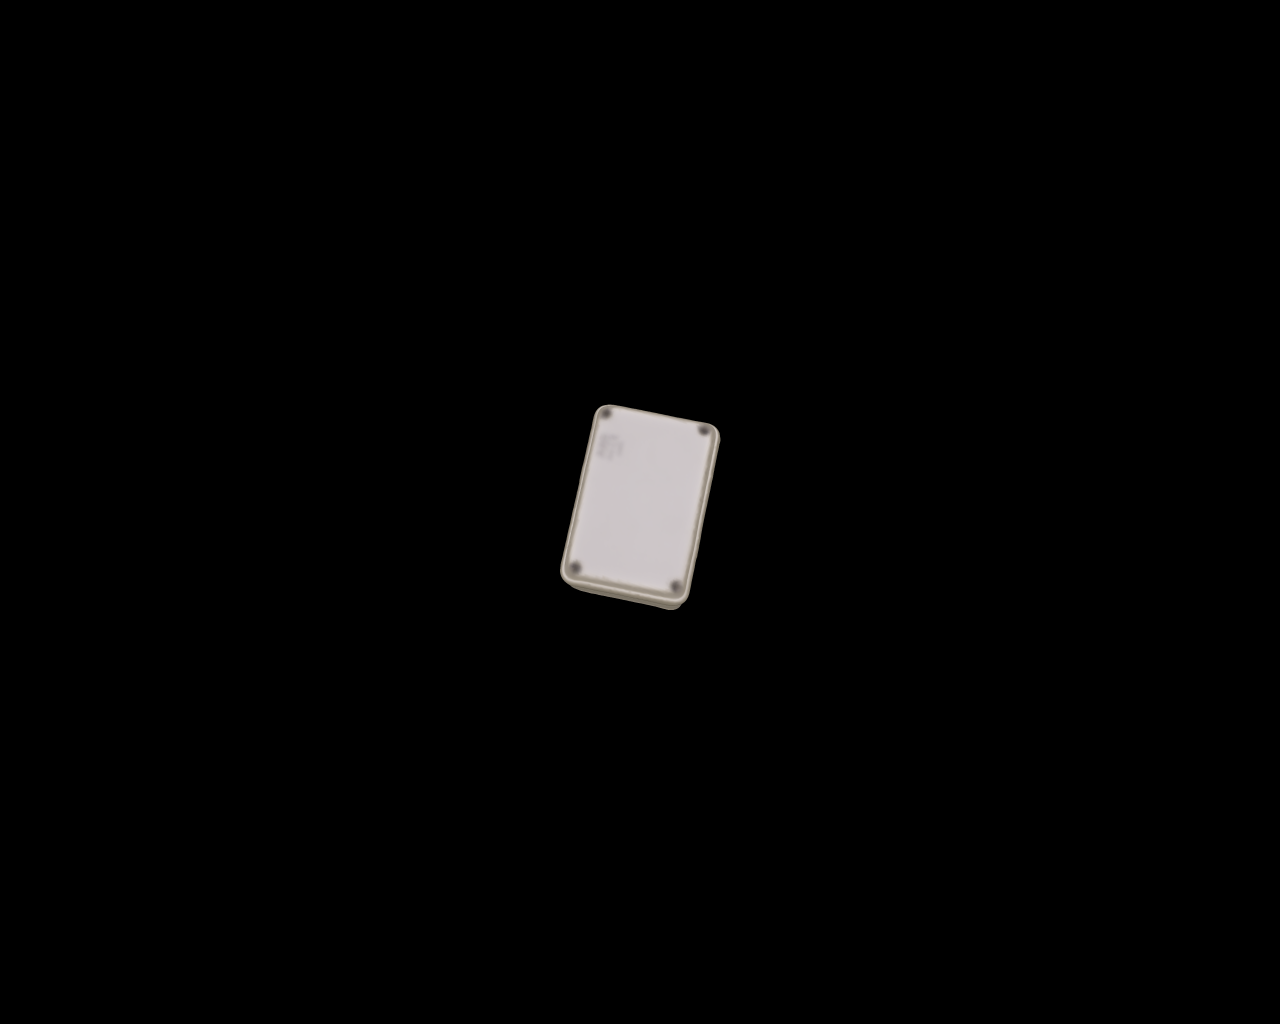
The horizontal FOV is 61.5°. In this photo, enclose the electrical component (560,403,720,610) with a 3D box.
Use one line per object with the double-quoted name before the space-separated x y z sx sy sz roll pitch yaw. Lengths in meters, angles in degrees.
"electrical component" 0.001 -0.003 0.650 0.078 0.113 0.057 11 -11 2
